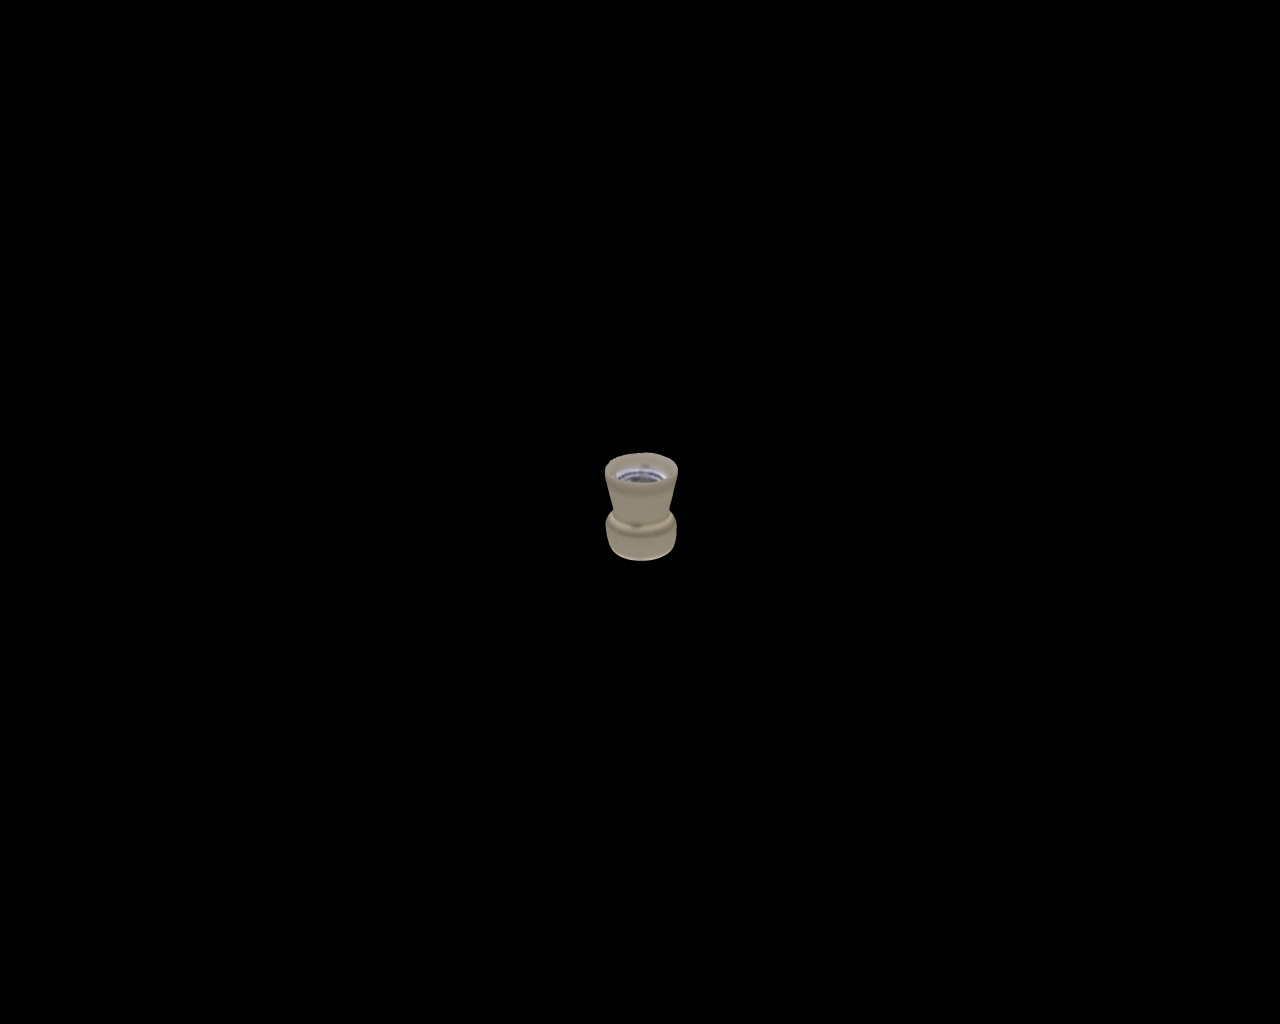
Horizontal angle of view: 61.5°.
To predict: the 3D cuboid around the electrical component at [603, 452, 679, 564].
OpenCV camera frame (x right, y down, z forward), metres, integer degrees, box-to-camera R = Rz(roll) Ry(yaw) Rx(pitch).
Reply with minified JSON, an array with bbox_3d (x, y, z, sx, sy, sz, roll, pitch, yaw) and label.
[{"bbox_3d":[0.001,-0.003,0.650,0.045,0.055,0.045,0,28,0],"label":"electrical component"}]
